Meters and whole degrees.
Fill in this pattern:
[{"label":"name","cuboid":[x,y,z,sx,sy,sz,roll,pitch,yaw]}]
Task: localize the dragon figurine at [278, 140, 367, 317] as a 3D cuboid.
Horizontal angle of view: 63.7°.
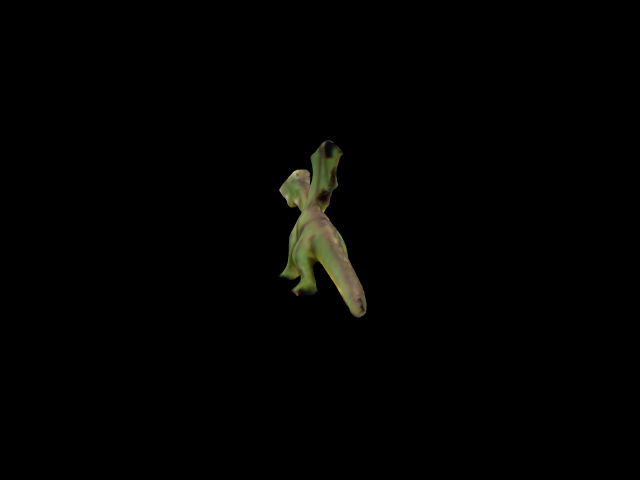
[{"label":"dragon figurine","cuboid":[0.003,-0.043,0.850,0.122,0.241,0.412,-3,10,-19]}]
